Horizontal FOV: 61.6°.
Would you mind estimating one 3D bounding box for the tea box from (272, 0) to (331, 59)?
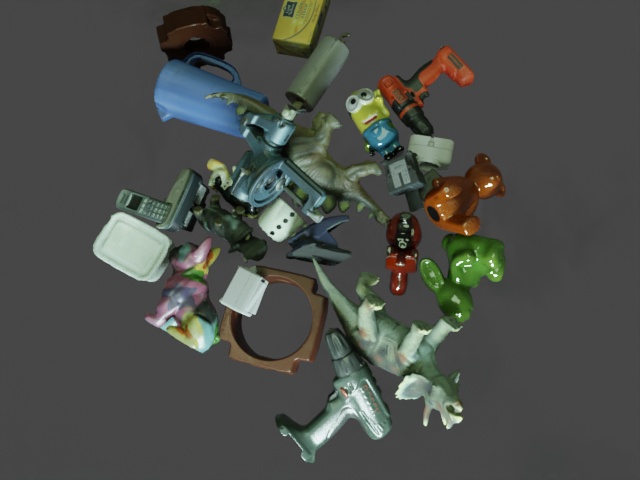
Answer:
[{"bbox_3d":[-0.043,-0.532,1.298,0.098,0.068,0.169,12,78,10],"label":"tea box"}]

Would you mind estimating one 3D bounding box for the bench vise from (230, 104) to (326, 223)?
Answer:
[{"bbox_3d":[-0.069,-0.135,1.048,0.241,0.129,0.223,44,105,17],"label":"bench vise"}]

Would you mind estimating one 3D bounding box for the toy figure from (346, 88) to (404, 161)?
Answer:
[{"bbox_3d":[0.119,-0.254,1.199,0.082,0.089,0.180,-30,82,-15],"label":"toy figure"}]

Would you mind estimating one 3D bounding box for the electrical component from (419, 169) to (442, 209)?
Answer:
[{"bbox_3d":[0.233,-0.110,1.158,0.078,0.045,0.102,-33,76,13],"label":"electrical component"}]

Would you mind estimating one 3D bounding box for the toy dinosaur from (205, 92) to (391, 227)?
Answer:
[{"bbox_3d":[-0.031,-0.184,1.157,0.471,0.105,0.198,44,89,-2],"label":"toy dinosaur"}]

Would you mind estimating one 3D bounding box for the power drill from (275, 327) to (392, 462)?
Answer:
[{"bbox_3d":[0.016,0.311,1.043,0.207,0.086,0.232,-37,95,-6],"label":"power drill"}]

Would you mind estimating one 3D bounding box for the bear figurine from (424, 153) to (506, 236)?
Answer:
[{"bbox_3d":[0.312,-0.098,1.088,0.196,0.132,0.120,-29,98,-16],"label":"bear figurine"}]

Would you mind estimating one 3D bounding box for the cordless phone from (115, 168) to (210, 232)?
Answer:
[{"bbox_3d":[-0.357,-0.102,1.200,0.184,0.088,0.146,19,80,16],"label":"cordless phone"}]

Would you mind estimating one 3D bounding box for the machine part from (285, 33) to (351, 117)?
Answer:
[{"bbox_3d":[-0.006,-0.386,1.251,0.079,0.079,0.243,30,82,14],"label":"machine part"}]

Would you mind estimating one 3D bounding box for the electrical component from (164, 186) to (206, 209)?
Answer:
[{"bbox_3d":[-0.312,-0.086,1.242,0.094,0.021,0.063,29,82,12],"label":"electrical component"}]

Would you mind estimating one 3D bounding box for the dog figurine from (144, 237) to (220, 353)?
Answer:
[{"bbox_3d":[-0.261,0.107,1.143,0.192,0.108,0.219,25,77,16],"label":"dog figurine"}]

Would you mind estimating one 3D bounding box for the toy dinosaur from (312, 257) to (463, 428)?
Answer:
[{"bbox_3d":[0.130,0.196,1.058,0.405,0.131,0.192,32,117,29],"label":"toy dinosaur"}]

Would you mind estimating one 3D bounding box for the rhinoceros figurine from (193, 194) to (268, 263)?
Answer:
[{"bbox_3d":[-0.195,-0.019,1.167,0.191,0.112,0.073,32,53,27],"label":"rhinoceros figurine"}]

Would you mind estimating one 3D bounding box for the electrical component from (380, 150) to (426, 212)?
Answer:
[{"bbox_3d":[0.180,-0.119,1.130,0.075,0.047,0.119,-16,79,31],"label":"electrical component"}]

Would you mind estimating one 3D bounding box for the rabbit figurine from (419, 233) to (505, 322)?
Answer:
[{"bbox_3d":[0.276,0.073,1.070,0.159,0.121,0.170,19,76,18],"label":"rabbit figurine"}]

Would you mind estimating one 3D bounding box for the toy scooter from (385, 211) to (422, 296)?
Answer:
[{"bbox_3d":[0.168,0.018,1.093,0.075,0.135,0.184,5,75,10],"label":"toy scooter"}]

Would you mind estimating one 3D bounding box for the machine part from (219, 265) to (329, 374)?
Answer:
[{"bbox_3d":[-0.092,0.165,1.116,0.201,0.087,0.201,11,79,11],"label":"machine part"}]

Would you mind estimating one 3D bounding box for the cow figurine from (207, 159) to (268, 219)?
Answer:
[{"bbox_3d":[-0.195,-0.115,1.214,0.167,0.068,0.098,27,87,14],"label":"cow figurine"}]

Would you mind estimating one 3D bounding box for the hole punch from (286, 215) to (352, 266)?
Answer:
[{"bbox_3d":[-0.002,-0.003,1.120,0.116,0.142,0.092,8,76,-22],"label":"hole punch"}]

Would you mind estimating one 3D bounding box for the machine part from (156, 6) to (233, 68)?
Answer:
[{"bbox_3d":[-0.293,-0.472,1.267,0.179,0.179,0.056,-15,75,4],"label":"machine part"}]
